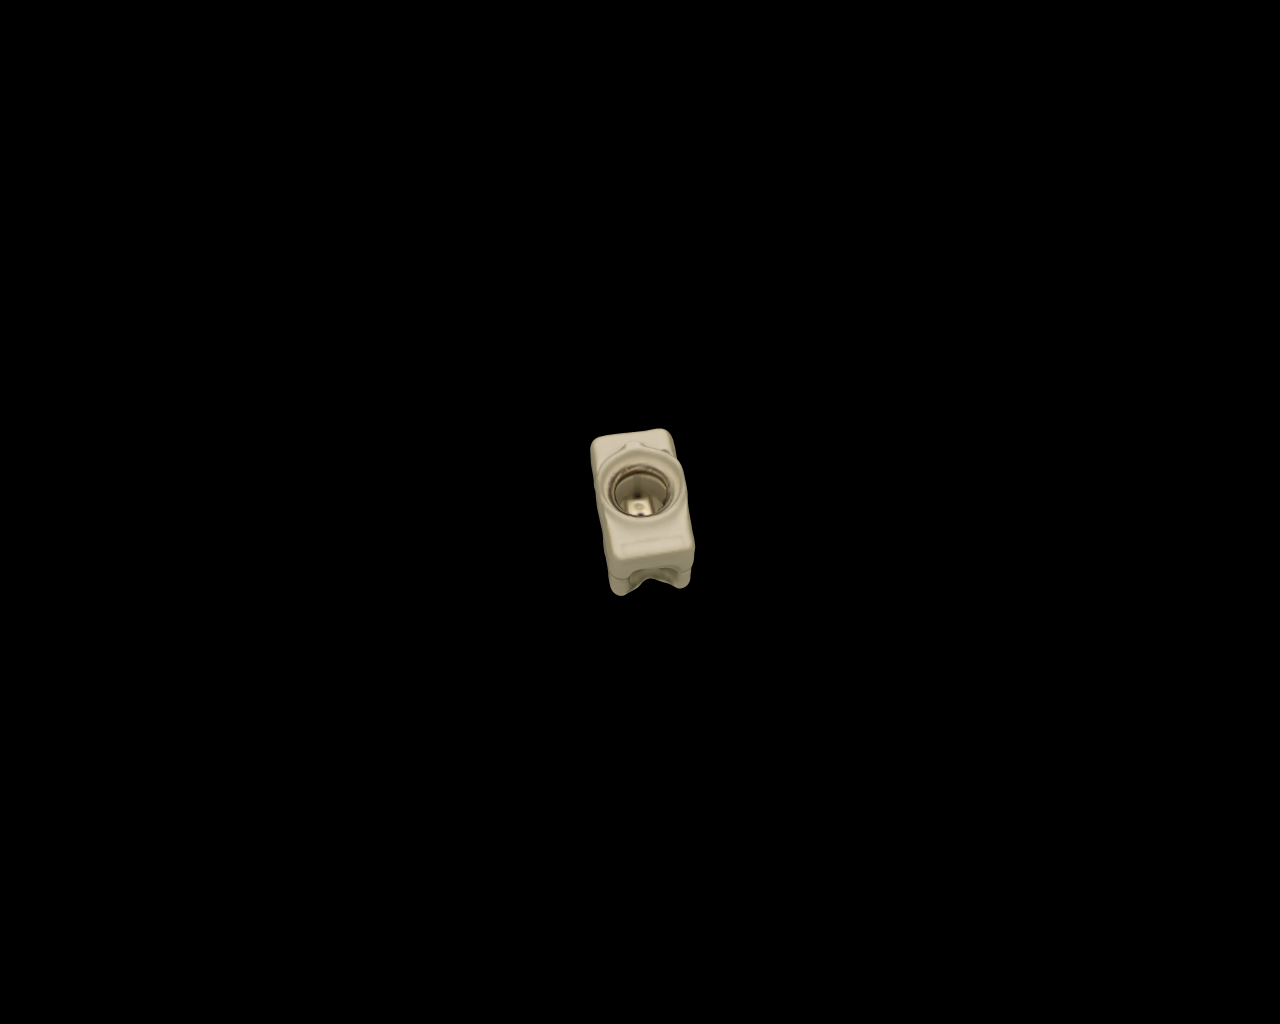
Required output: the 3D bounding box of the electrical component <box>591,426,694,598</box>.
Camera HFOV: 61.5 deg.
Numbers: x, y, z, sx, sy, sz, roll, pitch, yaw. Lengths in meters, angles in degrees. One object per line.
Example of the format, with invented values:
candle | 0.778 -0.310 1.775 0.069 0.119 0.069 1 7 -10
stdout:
electrical component | 0.001 -0.003 0.650 0.050 0.089 0.055 -7 -32 -5
